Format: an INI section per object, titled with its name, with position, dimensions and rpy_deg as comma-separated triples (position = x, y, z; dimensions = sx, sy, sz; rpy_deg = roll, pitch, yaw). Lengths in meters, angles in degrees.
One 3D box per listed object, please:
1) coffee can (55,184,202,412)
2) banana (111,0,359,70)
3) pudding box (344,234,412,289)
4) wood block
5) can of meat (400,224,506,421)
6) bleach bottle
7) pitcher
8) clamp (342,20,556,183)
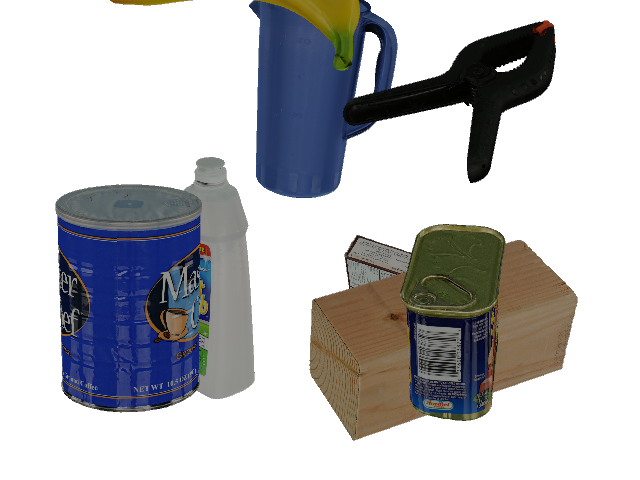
[coffee can]
position = -0.138, 0.039, 0.775
dimensions = 0.103, 0.140, 0.103
rpy_deg = 2, 17, -1
[banana]
position = -0.048, -0.158, 0.660
dimensions = 0.198, 0.069, 0.037
rpy_deg = 21, -33, 32
[pudding box]
position = 0.086, 0.050, 1.198
dimensions = 0.114, 0.039, 0.090
rpy_deg = 17, -38, 22
[wood block]
position = 0.103, 0.081, 0.912
dimensions = 0.205, 0.090, 0.091
rpy_deg = -15, 40, -20
[can of meat]
position = 0.085, 0.051, 0.673
dimensions = 0.057, 0.084, 0.102
rpy_deg = 3, 30, 12
[bleach bottle]
position = -0.114, 0.033, 1.092
dimensions = 0.067, 0.251, 0.103
rpy_deg = -19, 33, -35
[pitcher]
position = -0.007, -0.178, 1.301
dimensions = 0.144, 0.243, 0.149
rpy_deg = -6, 28, -25
[clamp]
position = 0.147, -0.131, 0.958
dimensions = 0.209, 0.036, 0.165
rpy_deg = -32, 45, -19
